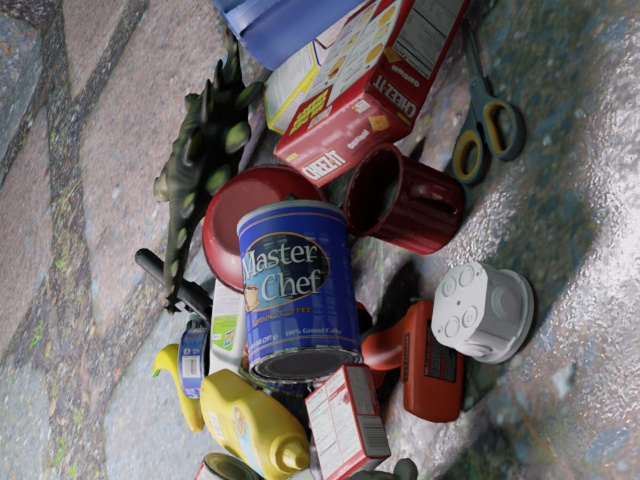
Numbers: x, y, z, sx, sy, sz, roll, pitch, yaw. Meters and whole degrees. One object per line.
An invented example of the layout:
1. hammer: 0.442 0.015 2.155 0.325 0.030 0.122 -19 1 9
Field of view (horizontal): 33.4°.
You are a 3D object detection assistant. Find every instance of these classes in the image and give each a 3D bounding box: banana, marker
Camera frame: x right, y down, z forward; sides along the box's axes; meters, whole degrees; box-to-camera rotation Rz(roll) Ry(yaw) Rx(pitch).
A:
1. banana: -0.178 0.180 1.386 0.198 0.037 0.070 -146 59 -63
2. marker: -0.167 0.135 1.378 0.020 0.020 0.121 -57 17 23

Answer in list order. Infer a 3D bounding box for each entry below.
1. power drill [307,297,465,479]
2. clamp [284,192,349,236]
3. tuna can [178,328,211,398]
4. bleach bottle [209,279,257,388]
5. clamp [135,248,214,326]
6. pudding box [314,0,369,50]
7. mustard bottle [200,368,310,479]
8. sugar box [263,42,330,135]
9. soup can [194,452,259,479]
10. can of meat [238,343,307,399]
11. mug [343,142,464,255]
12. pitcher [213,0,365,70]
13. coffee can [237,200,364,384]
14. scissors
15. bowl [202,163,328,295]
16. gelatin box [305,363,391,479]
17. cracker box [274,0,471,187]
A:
1. power drill: 0.052 0.134 0.977 0.188 0.057 0.184 -19 62 55
2. clamp: -0.007 0.001 1.103 0.036 0.164 0.210 51 131 21
3. tuna can: -0.144 0.149 1.290 0.086 0.034 0.086 -2 -90 -80
4. bleach bottle: -0.093 0.089 1.262 0.103 0.068 0.251 -13 64 57
5. clamp: -0.164 0.077 1.384 0.039 0.120 0.172 -52 48 -3
6. pudding box: 0.026 -0.286 1.233 0.114 0.039 0.090 -41 40 18
7. mustard bottle: -0.062 0.200 1.112 0.192 0.058 0.096 16 124 61
8. sugar box: -0.005 -0.218 1.319 0.176 0.048 0.093 -45 36 33
9. soup can: -0.117 0.292 1.164 0.102 0.068 0.069 -64 28 9
10. can of meat: -0.042 0.118 1.158 0.102 0.057 0.084 18 91 63
11. mug: 0.087 -0.036 0.996 0.117 0.081 0.093 -10 64 58
12. pitcher: 0.005 -0.296 1.131 0.243 0.144 0.149 -32 54 17
13. coffee can: -0.019 0.048 0.963 0.103 0.102 0.140 -34 54 48
14. scissors: 0.143 -0.129 1.027 0.096 0.016 0.202 -55 31 27
15. bowl: -0.071 -0.018 1.205 0.162 0.055 0.162 -6 73 19
16. gelatin box: 0.024 0.162 0.931 0.073 0.030 0.089 -50 44 45
17. cracker box: 0.059 -0.173 1.088 0.164 0.072 0.213 -28 30 53
